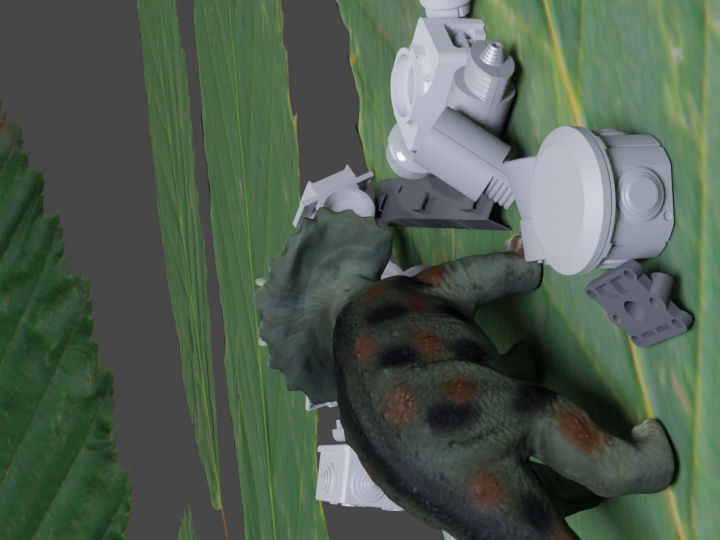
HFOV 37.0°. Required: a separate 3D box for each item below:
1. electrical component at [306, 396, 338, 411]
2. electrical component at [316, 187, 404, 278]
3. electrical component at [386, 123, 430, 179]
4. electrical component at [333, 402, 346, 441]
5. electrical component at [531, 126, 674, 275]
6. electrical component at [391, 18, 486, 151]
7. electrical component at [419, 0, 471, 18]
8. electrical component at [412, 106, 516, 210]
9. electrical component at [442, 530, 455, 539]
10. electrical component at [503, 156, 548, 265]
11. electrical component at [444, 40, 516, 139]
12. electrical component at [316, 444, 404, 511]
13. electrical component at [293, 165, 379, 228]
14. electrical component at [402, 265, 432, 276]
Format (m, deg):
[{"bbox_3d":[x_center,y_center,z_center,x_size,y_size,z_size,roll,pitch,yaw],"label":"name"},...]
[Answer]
[{"bbox_3d":[-0.010,0.110,1.024,0.064,0.081,0.042,25,120,44],"label":"electrical component"},{"bbox_3d":[0.000,0.000,0.945,0.073,0.052,0.138,92,161,-52],"label":"electrical component"},{"bbox_3d":[0.042,-0.093,0.865,0.062,0.048,0.048,128,136,-74],"label":"electrical component"},{"bbox_3d":[0.026,0.110,0.873,0.056,0.089,0.050,149,116,-70],"label":"electrical component"},{"bbox_3d":[0.130,-0.038,0.586,0.080,0.051,0.080,177,90,-72],"label":"electrical component"},{"bbox_3d":[0.058,-0.134,0.785,0.089,0.056,0.050,106,154,-46],"label":"electrical component"},{"bbox_3d":[0.063,-0.199,0.784,0.040,0.040,0.078,-117,12,-52],"label":"electrical component"},{"bbox_3d":[0.080,-0.068,0.711,0.043,0.081,0.043,-57,-2,-4],"label":"electrical component"},{"bbox_3d":[0.081,0.185,0.796,0.062,0.048,0.048,-105,20,-52],"label":"electrical component"},{"bbox_3d":[0.114,-0.036,0.655,0.044,0.044,0.065,172,90,-72],"label":"electrical component"},{"bbox_3d":[0.082,-0.119,0.732,0.081,0.043,0.043,104,155,-44],"label":"electrical component"},{"bbox_3d":[0.014,0.178,0.914,0.100,0.100,0.048,151,127,-70],"label":"electrical component"},{"bbox_3d":[-0.018,-0.057,1.019,0.063,0.081,0.042,57,154,14],"label":"electrical component"},{"bbox_3d":[0.055,0.031,0.851,0.040,0.040,0.078,105,155,-44],"label":"electrical component"}]
